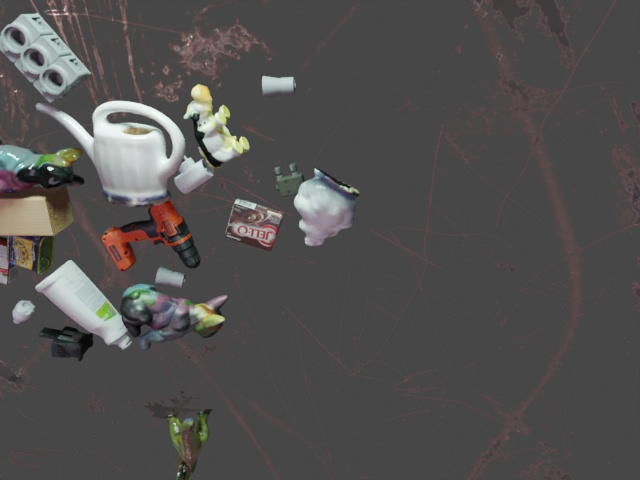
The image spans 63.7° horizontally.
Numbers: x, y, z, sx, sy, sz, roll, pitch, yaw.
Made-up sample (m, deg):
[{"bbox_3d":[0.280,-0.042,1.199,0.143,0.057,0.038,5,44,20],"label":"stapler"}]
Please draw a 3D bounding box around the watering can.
[{"bbox_3d":[-0.438,-0.186,1.094,0.348,0.106,0.220,9,115,15],"label":"watering can"}]

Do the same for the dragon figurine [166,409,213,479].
[{"bbox_3d":[-0.329,0.553,1.282,0.122,0.405,0.246,0,75,-11],"label":"dragon figurine"}]

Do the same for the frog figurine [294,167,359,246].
[{"bbox_3d":[0.003,-0.055,1.098,0.136,0.124,0.158,23,102,-26],"label":"frog figurine"}]
